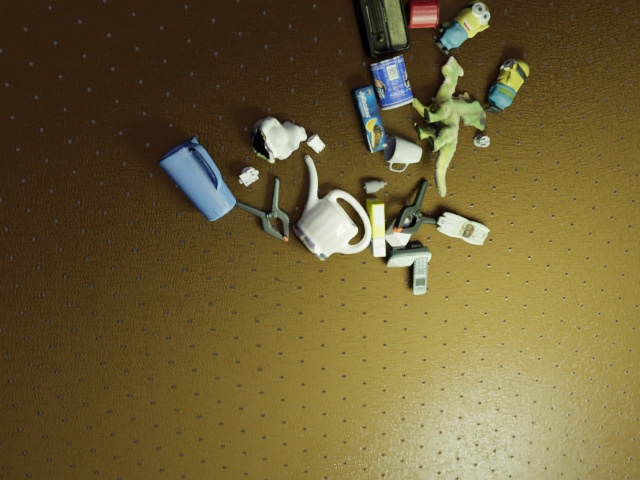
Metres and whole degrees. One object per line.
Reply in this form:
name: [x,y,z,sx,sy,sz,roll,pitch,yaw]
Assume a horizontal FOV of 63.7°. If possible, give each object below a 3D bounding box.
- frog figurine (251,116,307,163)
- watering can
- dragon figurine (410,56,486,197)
frog figurine: [-0.128,-0.317,1.575,0.162,0.121,0.136,-37,101,-34]
watering can: [0.005,-0.083,1.646,0.223,0.104,0.347,-41,92,6]
dragon figurine: [0.424,-0.361,1.612,0.244,0.123,0.406,-18,102,-15]
